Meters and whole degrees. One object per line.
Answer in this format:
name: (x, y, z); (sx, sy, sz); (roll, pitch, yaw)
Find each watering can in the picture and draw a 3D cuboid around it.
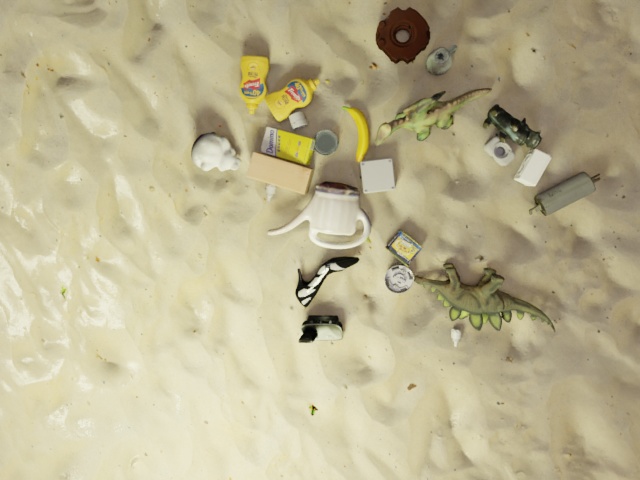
watering can: (0.005, -0.087, 1.732); (0.347, 0.104, 0.223); (7, 96, -2)

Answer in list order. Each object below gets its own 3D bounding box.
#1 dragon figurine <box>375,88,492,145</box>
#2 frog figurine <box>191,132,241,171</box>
dragon figurine: (0.353, -0.405, 1.607); (0.408, 0.243, 0.122); (-27, 88, 11)
frog figurine: (-0.356, -0.288, 1.765); (0.160, 0.121, 0.138); (40, 80, 14)
